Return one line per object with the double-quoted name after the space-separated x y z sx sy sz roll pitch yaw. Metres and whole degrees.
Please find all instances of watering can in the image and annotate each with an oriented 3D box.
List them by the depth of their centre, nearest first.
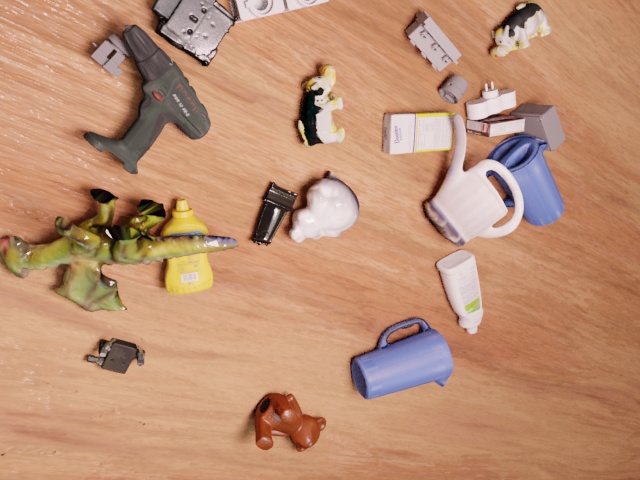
0.352 -0.122 1.260 0.223 0.106 0.344 -39 111 11 "watering can"

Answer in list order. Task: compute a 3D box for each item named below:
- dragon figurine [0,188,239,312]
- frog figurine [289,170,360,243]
-0.385 0.043 0.976 0.409 0.125 0.238 16 124 -22 "dragon figurine"
0.003 -0.057 1.125 0.161 0.124 0.134 -41 139 -22 "frog figurine"
